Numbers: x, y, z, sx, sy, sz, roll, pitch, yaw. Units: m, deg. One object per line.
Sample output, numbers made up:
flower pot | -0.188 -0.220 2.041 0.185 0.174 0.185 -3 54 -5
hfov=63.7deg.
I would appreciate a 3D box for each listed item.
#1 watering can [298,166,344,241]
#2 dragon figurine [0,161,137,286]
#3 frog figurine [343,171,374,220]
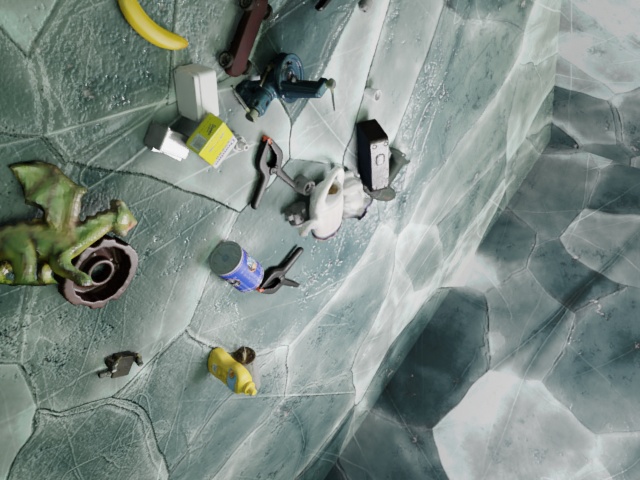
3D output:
watering can | 0.005 -0.082 1.638 0.104 0.355 0.219 16 -40 14
dragon figurine | -0.550 -0.029 0.971 0.409 0.243 0.122 7 -4 -38
frog figurine | 0.101 -0.158 1.806 0.139 0.158 0.122 -46 18 -21
